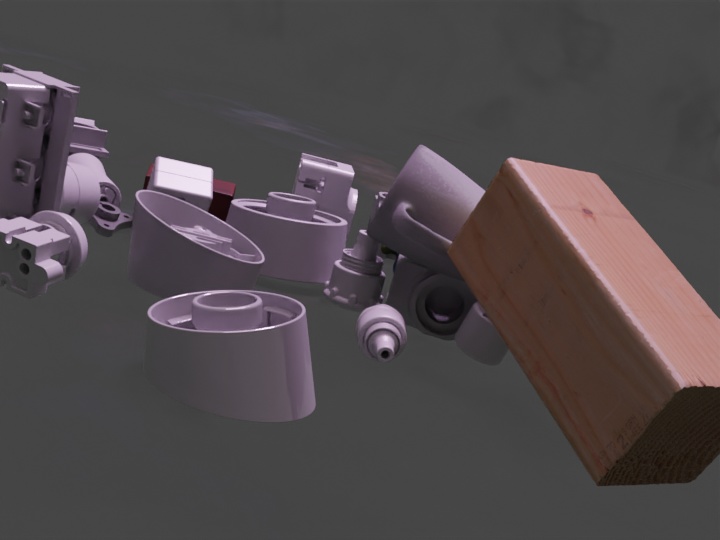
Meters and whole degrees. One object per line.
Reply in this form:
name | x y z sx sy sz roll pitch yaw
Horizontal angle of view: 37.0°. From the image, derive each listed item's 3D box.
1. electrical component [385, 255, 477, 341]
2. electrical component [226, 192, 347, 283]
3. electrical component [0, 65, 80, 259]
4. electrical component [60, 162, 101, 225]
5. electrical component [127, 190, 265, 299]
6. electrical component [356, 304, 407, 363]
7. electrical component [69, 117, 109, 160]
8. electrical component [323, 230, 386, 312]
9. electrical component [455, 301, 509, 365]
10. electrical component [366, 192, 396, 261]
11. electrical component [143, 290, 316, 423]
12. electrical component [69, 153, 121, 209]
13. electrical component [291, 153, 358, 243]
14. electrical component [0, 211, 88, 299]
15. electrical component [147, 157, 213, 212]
electrical component | 0.068 0.023 0.862 0.089 0.050 0.055 16 13 1
electrical component | -0.062 -0.032 0.899 0.108 0.060 0.108 11 10 -2
electrical component | -0.247 -0.077 0.761 0.079 0.121 0.063 24 18 31
electrical component | -0.240 -0.061 0.854 0.055 0.055 0.047 22 11 25
electrical component | -0.118 -0.013 0.769 0.099 0.064 0.099 15 13 -4
electrical component | 0.015 0.047 0.739 0.035 0.035 0.061 14 16 -7
electrical component | -0.265 -0.106 0.989 0.042 0.063 0.081 8 15 -32
electrical component | 0.000 0.000 0.856 0.048 0.062 0.048 15 13 -3
electrical component | 0.103 0.035 0.807 0.040 0.078 0.040 24 22 -10
electrical component | 0.037 -0.045 1.103 0.050 0.055 0.089 14 13 -6
electrical component | -0.075 0.048 0.619 0.099 0.064 0.099 1 13 0
electrical component | -0.233 -0.070 0.932 0.044 0.044 0.065 6 20 -35
electrical component | -0.036 -0.053 0.977 0.056 0.089 0.050 14 13 -8
electrical component | -0.212 -0.012 0.701 0.066 0.048 0.055 20 21 19
electrical component | -0.148 -0.038 0.857 0.047 0.065 0.076 11 42 -17
